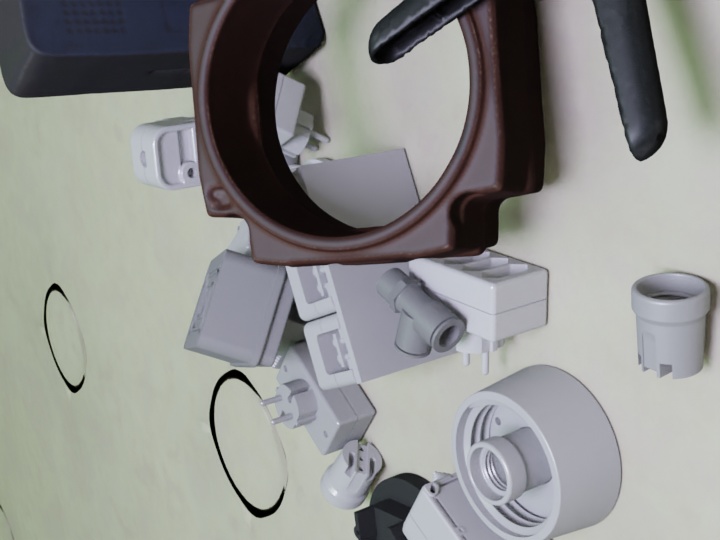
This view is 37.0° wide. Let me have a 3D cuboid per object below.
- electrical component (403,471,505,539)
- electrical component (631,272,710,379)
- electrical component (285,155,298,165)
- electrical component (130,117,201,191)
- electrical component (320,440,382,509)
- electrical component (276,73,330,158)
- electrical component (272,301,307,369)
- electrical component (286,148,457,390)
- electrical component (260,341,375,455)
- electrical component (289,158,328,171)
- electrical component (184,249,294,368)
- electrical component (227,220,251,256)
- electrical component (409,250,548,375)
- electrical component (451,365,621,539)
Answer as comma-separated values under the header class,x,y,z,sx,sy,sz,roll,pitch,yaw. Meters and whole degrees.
class,x,y,z,sx,sy,sz,roll,pitch,yaw
electrical component,0.075,0.181,0.737,0.096,0.062,0.061,52,140,32
electrical component,0.165,0.030,0.571,0.040,0.040,0.046,22,126,51
electrical component,-0.082,-0.090,0.888,0.062,0.048,0.048,-27,79,63
electrical component,-0.146,-0.103,0.929,0.059,0.095,0.053,16,114,53
electrical component,-0.006,0.165,0.872,0.040,0.040,0.046,54,136,29
electrical component,-0.061,-0.111,0.828,0.066,0.077,0.047,-27,47,55
electrical component,-0.063,0.050,0.909,0.043,0.043,0.081,60,143,23
electrical component,0.000,0.000,0.756,0.062,0.089,0.150,-21,84,56
electrical component,-0.044,0.106,0.873,0.083,0.076,0.047,55,141,28
electrical component,-0.042,-0.044,0.838,0.080,0.051,0.080,25,122,50
electrical component,-0.092,0.032,0.819,0.113,0.057,0.078,162,126,-75
electrical component,-0.086,-0.020,0.911,0.065,0.047,0.076,-53,29,40
electrical component,0.075,0.030,0.696,0.083,0.047,0.075,22,120,51
electrical component,0.102,0.119,0.676,0.108,0.060,0.108,25,122,50
